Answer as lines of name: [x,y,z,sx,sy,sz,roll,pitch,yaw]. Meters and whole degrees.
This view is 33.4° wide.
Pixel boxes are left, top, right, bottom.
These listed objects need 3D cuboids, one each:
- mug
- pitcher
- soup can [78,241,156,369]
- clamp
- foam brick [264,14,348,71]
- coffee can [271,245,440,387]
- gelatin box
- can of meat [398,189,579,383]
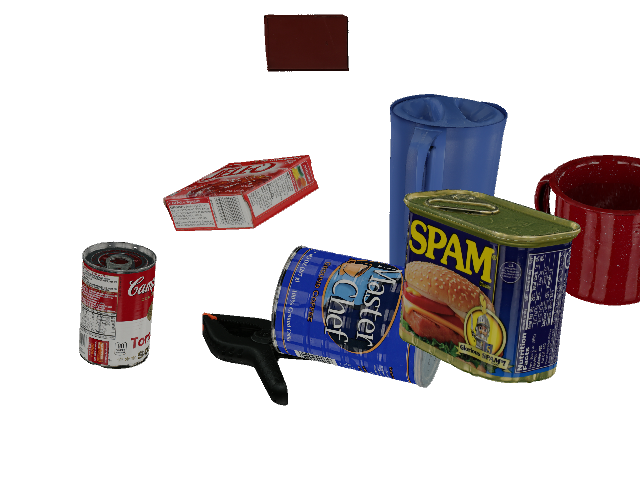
mug: [0.203,-0.011,0.784,0.093,0.081,0.117,-25,36,-33]
pitcher: [0.137,-0.040,1.249,0.149,0.243,0.145,-7,25,-20]
soup can: [-0.191,0.061,1.001,0.068,0.102,0.068,7,21,-3]
clamp: [-0.065,0.127,1.219,0.210,0.036,0.164,14,21,30]
foam brick: [-0.014,-0.187,1.010,0.078,0.051,0.053,-1,14,-4]
coffee can: [0.039,0.068,0.967,0.140,0.103,0.102,11,3,18]
gelatin box: [-0.058,-0.035,0.777,0.089,0.030,0.073,-1,23,44]
can of meat: [0.089,0.024,0.591,0.057,0.084,0.102,-7,19,-34]
